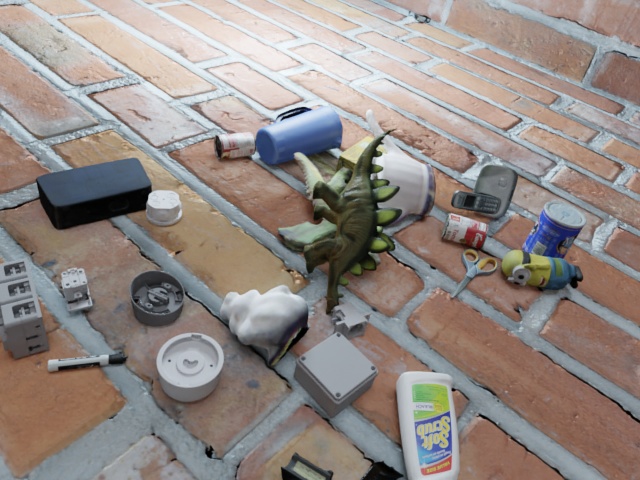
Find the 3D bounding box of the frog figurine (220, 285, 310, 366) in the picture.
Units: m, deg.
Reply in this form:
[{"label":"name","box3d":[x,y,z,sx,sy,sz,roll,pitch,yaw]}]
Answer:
[{"label":"frog figurine","box3d":[-0.105,0.136,0.962,0.160,0.120,0.139,38,63,12]}]

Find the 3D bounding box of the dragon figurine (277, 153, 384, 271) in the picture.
[{"label":"dragon figurine","box3d":[0.004,-0.063,1.249,0.415,0.119,0.246,37,53,28]}]

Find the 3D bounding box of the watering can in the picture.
[{"label":"watering can","box3d":[0.204,-0.191,1.392,0.224,0.102,0.354,12,66,-11]}]
